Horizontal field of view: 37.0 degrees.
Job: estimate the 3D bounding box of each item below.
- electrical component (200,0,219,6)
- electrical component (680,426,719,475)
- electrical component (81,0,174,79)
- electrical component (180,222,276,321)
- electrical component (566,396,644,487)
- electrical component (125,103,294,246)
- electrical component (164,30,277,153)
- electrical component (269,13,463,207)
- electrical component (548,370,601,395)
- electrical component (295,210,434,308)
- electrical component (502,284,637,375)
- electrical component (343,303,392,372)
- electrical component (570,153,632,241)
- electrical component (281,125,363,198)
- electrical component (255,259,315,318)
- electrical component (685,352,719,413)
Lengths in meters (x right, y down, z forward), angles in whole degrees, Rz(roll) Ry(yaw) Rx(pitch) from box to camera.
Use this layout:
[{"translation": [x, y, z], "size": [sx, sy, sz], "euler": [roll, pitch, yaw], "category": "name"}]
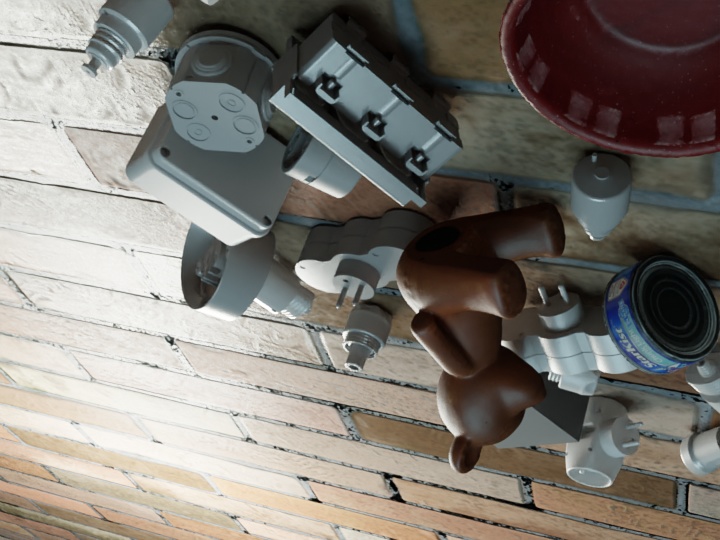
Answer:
[{"translation": [-0.085, -0.196, 0.608], "size": [0.051, 0.080, 0.080], "euler": [28, 152, -4], "category": "electrical component"}, {"translation": [0.335, 0.170, 1.022], "size": [0.040, 0.040, 0.046], "euler": [28, 145, -15], "category": "electrical component"}, {"translation": [-0.160, -0.162, 0.724], "size": [0.040, 0.078, 0.040], "euler": [30, 161, 11], "category": "electrical component"}, {"translation": [-0.120, -0.007, 0.950], "size": [0.064, 0.099, 0.099], "euler": [27, 152, -26], "category": "electrical component"}, {"translation": [0.240, 0.161, 1.028], "size": [0.043, 0.077, 0.079], "euler": [32, 149, -20], "category": "electrical component"}, {"translation": [-0.112, -0.080, 0.830], "size": [0.113, 0.078, 0.057], "euler": [34, 151, -24], "category": "electrical component"}, {"translation": [-0.096, -0.125, 0.759], "size": [0.080, 0.051, 0.080], "euler": [9, 144, 7], "category": "electrical component"}, {"translation": [0.007, -0.107, 0.713], "size": [0.121, 0.078, 0.063], "euler": [36, 119, -27], "category": "electrical component"}, {"translation": [0.185, 0.085, 0.965], "size": [0.062, 0.043, 0.043], "euler": [16, 152, 12], "category": "electrical component"}, {"translation": [0.000, 0.000, 0.903], "size": [0.138, 0.073, 0.052], "euler": [-9, 140, 43], "category": "electrical component"}, {"translation": [0.171, 0.043, 0.894], "size": [0.138, 0.052, 0.073], "euler": [-7, 118, 40], "category": "electrical component"}, {"translation": [0.003, 0.067, 1.031], "size": [0.043, 0.062, 0.043], "euler": [16, 152, 9], "category": "electrical component"}, {"translation": [0.167, -0.046, 0.747], "size": [0.040, 0.040, 0.078], "euler": [12, 151, 16], "category": "electrical component"}, {"translation": [-0.024, -0.085, 0.790], "size": [0.047, 0.055, 0.055], "euler": [28, 151, -21], "category": "electrical component"}, {"translation": [-0.079, 0.018, 1.019], "size": [0.081, 0.043, 0.043], "euler": [36, 148, -28], "category": "electrical component"}, {"translation": [0.309, 0.097, 0.904], "size": [0.081, 0.043, 0.043], "euler": [37, 148, -29], "category": "electrical component"}]
